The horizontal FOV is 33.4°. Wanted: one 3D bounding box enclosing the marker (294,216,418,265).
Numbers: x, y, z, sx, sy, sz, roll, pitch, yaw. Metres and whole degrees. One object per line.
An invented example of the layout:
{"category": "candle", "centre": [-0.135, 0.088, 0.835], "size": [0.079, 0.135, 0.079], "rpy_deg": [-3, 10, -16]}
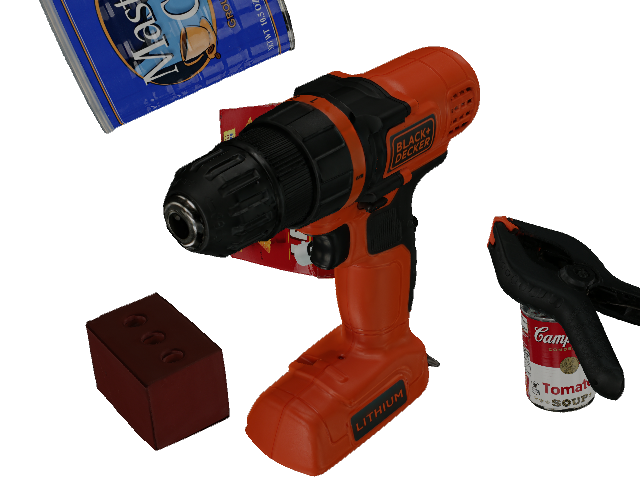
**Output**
{"category": "marker", "centre": [0.029, -0.001, 0.871], "size": [0.121, 0.020, 0.020], "rpy_deg": [-17, -11, 38]}

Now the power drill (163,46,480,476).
{"category": "power drill", "centre": [0.004, 0.016, 0.495], "size": [0.057, 0.188, 0.184], "rpy_deg": [28, 41, 32]}

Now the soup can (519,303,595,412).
{"category": "soup can", "centre": [0.230, 0.105, 1.031], "size": [0.068, 0.102, 0.068], "rpy_deg": [-7, 22, 3]}

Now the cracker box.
{"category": "cracker box", "centre": [-0.029, -0.055, 1.064], "size": [0.072, 0.164, 0.214], "rpy_deg": [-6, 7, -26]}

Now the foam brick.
{"category": "foam brick", "centre": [-0.098, 0.078, 0.642], "size": [0.052, 0.051, 0.078], "rpy_deg": [-23, 38, -31]}

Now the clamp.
{"category": "clamp", "centre": [0.191, 0.037, 0.751], "size": [0.120, 0.039, 0.172], "rpy_deg": [-8, 43, -32]}

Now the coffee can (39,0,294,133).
{"category": "coffee can", "centre": [-0.101, -0.146, 0.710], "size": [0.140, 0.103, 0.103], "rpy_deg": [-25, 2, -5]}
